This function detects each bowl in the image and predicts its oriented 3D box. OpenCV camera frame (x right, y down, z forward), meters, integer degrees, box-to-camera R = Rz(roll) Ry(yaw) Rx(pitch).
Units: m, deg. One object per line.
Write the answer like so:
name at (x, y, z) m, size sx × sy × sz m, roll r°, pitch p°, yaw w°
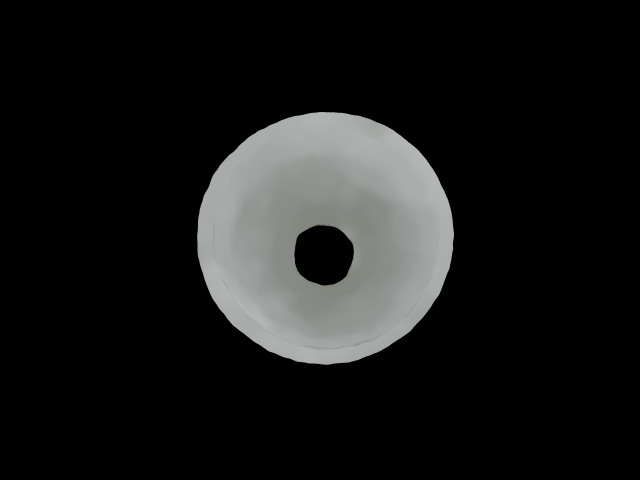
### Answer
bowl at (0.004, 0.001, 0.400) m, size 0.167 × 0.075 × 0.167 m, roll 0°, pitch 77°, yaw 0°
